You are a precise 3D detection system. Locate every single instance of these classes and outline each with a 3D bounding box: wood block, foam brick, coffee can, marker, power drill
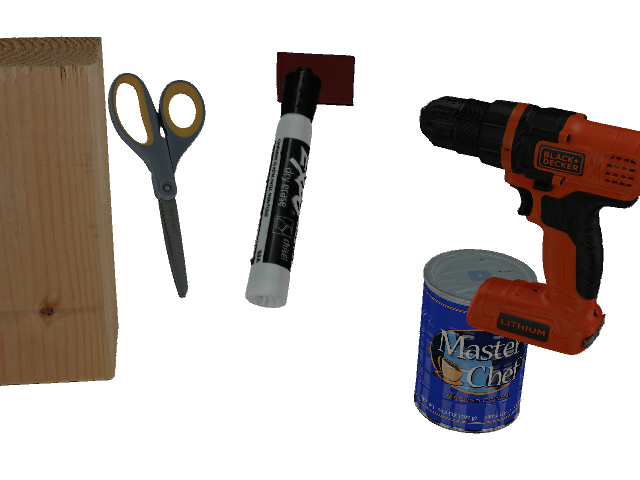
[{"bbox_3d":[-0.181,-0.020,0.684,0.090,0.206,0.090,-2,22,-8],"label":"wood block"},{"bbox_3d":[-0.006,-0.167,1.100,0.078,0.051,0.053,2,11,-5],"label":"foam brick"},{"bbox_3d":[0.143,0.093,0.996,0.103,0.140,0.103,1,26,-1],"label":"coffee can"},{"bbox_3d":[-0.016,-0.028,0.501,0.020,0.121,0.020,7,-22,3],"label":"marker"},{"bbox_3d":[0.158,-0.014,0.820,0.185,0.188,0.057,16,34,25],"label":"power drill"}]

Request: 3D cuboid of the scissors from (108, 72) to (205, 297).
[{"bbox_3d":[-0.123,-0.058,0.942,0.096,0.202,0.016,-23,-2,-29],"label":"scissors"}]
